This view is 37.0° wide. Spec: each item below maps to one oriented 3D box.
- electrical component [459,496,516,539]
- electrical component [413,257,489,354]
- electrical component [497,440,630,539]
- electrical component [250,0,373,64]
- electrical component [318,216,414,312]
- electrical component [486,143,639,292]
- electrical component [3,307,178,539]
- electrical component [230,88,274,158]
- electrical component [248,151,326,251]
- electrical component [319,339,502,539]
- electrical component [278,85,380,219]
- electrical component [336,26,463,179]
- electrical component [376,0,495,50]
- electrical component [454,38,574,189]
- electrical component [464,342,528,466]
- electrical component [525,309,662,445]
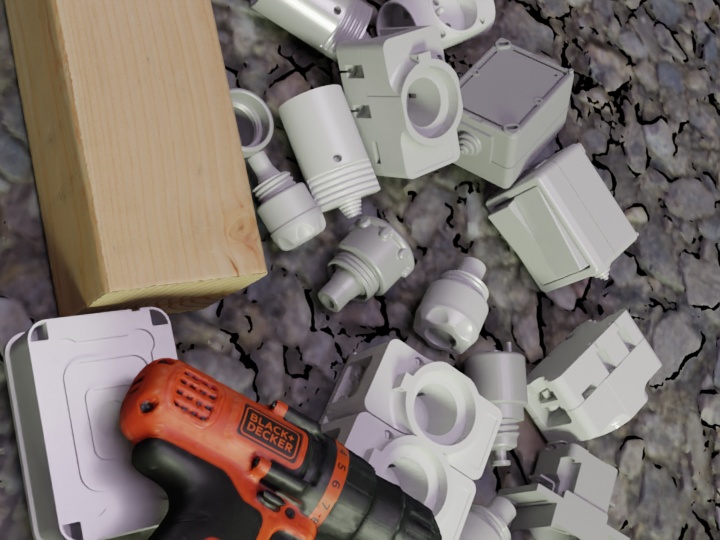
[{"bbox_3d":[0.073,0.166,0.665,0.062,0.043,0.043,-39,97,-35],"label":"electrical component"},{"bbox_3d":[0.064,0.020,0.705,0.043,0.043,0.062,37,59,-17],"label":"electrical component"},{"bbox_3d":[0.137,0.151,0.710,0.081,0.042,0.063,33,60,-19],"label":"electrical component"},{"bbox_3d":[-0.027,-0.170,0.708,0.081,0.043,0.043,30,62,-21],"label":"electrical component"},{"bbox_3d":[0.000,0.000,0.673,0.048,0.048,0.062,49,64,-9],"label":"electrical component"},{"bbox_3d":[0.143,-0.028,0.756,0.061,0.062,0.096,-37,96,-34],"label":"electrical component"},{"bbox_3d":[-0.135,0.081,0.557,0.078,0.057,0.113,-7,79,-33],"label":"electrical component"},{"bbox_3d":[-0.080,-0.082,0.647,0.040,0.046,0.040,10,70,-29],"label":"electrical component"},{"bbox_3d":[-0.049,-0.045,0.662,0.035,0.035,0.061,-30,89,-34],"label":"electrical component"},{"bbox_3d":[0.015,0.128,0.631,0.089,0.062,0.150,35,60,-18],"label":"electrical component"},{"bbox_3d":[-0.018,-0.071,0.683,0.043,0.043,0.081,-19,86,-34],"label":"electrical component"},{"bbox_3d":[0.028,-0.109,0.696,0.050,0.056,0.089,-25,113,-34],"label":"electrical component"},{"bbox_3d":[0.046,-0.193,0.759,0.077,0.044,0.079,-26,89,-34],"label":"electrical component"},{"bbox_3d":[0.096,-0.102,0.743,0.062,0.061,0.096,30,58,22],"label":"electrical component"},{"bbox_3d":[0.090,0.088,0.701,0.040,0.040,0.078,7,72,-29],"label":"electrical component"},{"bbox_3d":[0.160,0.077,0.741,0.089,0.050,0.055,-37,96,-34],"label":"electrical component"}]
